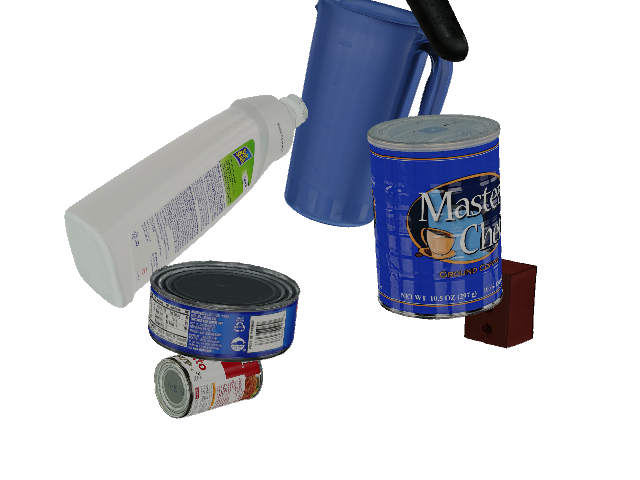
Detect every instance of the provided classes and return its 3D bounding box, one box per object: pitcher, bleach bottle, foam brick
[{"bbox_3d":[0.045,-0.138,1.174,0.145,0.243,0.149,11,20,-9],"label":"pitcher"},{"bbox_3d":[-0.107,-0.052,0.953,0.068,0.102,0.250,35,58,27],"label":"bleach bottle"},{"bbox_3d":[0.180,0.062,1.068,0.053,0.078,0.051,12,18,40],"label":"foam brick"}]

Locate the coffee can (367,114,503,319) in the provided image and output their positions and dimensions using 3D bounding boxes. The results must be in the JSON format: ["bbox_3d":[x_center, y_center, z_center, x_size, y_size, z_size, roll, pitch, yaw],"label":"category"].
[{"bbox_3d":[0.092,-0.021,0.848,0.103,0.140,0.103,-4,18,1],"label":"coffee can"}]

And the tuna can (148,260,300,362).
[{"bbox_3d":[-0.056,0.040,0.612,0.086,0.034,0.086,6,14,-2],"label":"tuna can"}]

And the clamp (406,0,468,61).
[{"bbox_3d":[0.045,-0.227,0.736,0.210,0.164,0.036,25,-24,-13],"label":"clamp"}]

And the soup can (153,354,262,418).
[{"bbox_3d":[-0.123,0.152,1.170,0.102,0.068,0.069,-9,6,-44],"label":"soup can"}]
